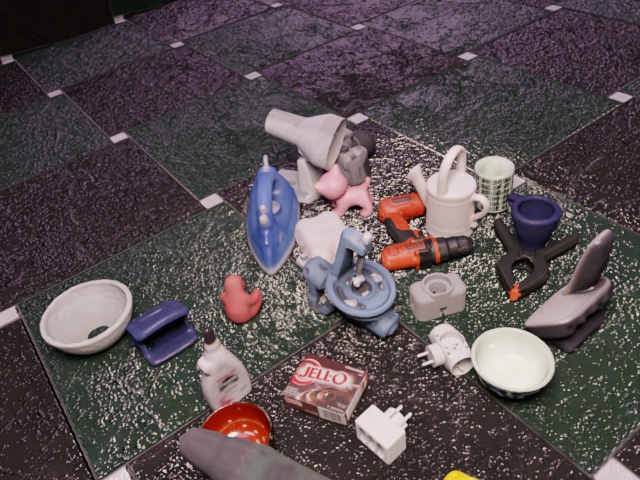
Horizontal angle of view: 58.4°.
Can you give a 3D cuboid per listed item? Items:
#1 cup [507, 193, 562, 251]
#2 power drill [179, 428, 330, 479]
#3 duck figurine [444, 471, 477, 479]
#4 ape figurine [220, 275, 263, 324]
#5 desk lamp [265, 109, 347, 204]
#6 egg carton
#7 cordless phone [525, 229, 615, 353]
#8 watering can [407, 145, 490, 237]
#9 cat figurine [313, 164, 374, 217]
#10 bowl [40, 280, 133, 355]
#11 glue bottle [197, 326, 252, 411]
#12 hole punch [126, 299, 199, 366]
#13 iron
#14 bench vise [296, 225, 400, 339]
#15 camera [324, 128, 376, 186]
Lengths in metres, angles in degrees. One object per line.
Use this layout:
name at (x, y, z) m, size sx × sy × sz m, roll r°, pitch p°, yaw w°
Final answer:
cup at (0.406, -0.033, 1.119) m, size 0.092 × 0.095 × 0.117 m, roll -25°, pitch 42°, yaw -18°
power drill at (-0.052, 0.323, 0.690) m, size 0.229 × 0.209 × 0.076 m, roll 10°, pitch 44°, yaw 22°
duck figurine at (0.196, 0.334, 0.729) m, size 0.077 × 0.086 × 0.104 m, roll -21°, pitch 41°, yaw -14°
ape figurine at (-0.151, 0.103, 1.060) m, size 0.077 × 0.092 × 0.076 m, roll 7°, pitch 42°, yaw 18°
desk lamp at (-0.038, -0.192, 1.295) m, size 0.202 × 0.214 × 0.118 m, roll 9°, pitch 43°, yaw 20°
egg carton at (0.011, 0.004, 1.166) m, size 0.107 × 0.069 × 0.150 m, roll -20°, pitch 41°, yaw -13°
cordless phone at (0.408, 0.075, 0.920) m, size 0.148 × 0.185 × 0.093 m, roll -35°, pitch 46°, yaw -28°
watering can at (0.255, -0.100, 1.149) m, size 0.172 × 0.194 × 0.101 m, roll 6°, pitch 42°, yaw 17°
cat figurine at (0.052, -0.112, 1.258) m, size 0.127 × 0.118 × 0.067 m, roll -4°, pitch 40°, yaw 6°
bowl at (-0.420, 0.155, 1.060) m, size 0.167 × 0.075 × 0.167 m, roll -5°, pitch 40°, yaw 4°
glue bottle at (-0.156, 0.195, 0.888) m, size 0.078 × 0.173 × 0.037 m, roll -35°, pitch 46°, yaw -28°
hole punch at (-0.290, 0.153, 1.027) m, size 0.109 × 0.091 × 0.100 m, roll -31°, pitch 45°, yaw -25°
iron at (-0.108, -0.060, 1.207) m, size 0.118 × 0.142 × 0.258 m, roll -7°, pitch 40°, yaw 2°
bench vise at (0.034, 0.061, 0.977) m, size 0.206 × 0.220 × 0.122 m, roll 10°, pitch 43°, yaw 21°
camera at (0.078, -0.220, 1.396) m, size 0.137 × 0.101 × 0.142 m, roll -30°, pitch 45°, yaw -24°
